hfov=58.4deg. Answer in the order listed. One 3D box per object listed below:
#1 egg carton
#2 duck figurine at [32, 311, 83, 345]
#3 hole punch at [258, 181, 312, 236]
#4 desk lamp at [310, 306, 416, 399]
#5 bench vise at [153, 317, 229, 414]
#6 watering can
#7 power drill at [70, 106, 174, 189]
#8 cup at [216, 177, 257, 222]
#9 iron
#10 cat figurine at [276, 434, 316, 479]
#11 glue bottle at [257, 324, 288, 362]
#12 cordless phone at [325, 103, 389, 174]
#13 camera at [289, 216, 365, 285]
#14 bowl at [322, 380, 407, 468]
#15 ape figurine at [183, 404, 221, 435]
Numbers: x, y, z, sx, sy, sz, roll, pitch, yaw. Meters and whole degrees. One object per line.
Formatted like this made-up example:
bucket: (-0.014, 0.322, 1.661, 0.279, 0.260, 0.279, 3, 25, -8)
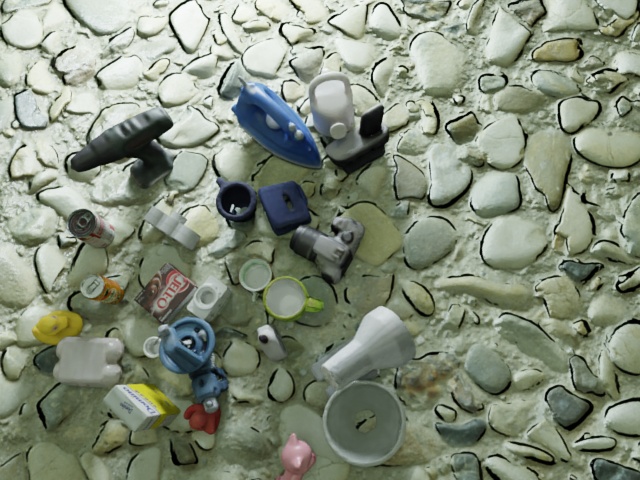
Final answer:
egg carton: (-0.502, 0.265, 1.245, 0.150, 0.069, 0.107, 0, 76, 5)
duck figurine: (-0.590, 0.191, 1.263, 0.104, 0.086, 0.077, -14, 75, 1)
hole punch: (-0.078, -0.079, 1.288, 0.101, 0.091, 0.108, -24, 75, -2)
desk lamp: (0.081, 0.235, 1.132, 0.203, 0.213, 0.118, -35, 75, -5)
bench vise: (-0.251, 0.238, 1.154, 0.121, 0.220, 0.207, -42, 76, -6)
watering can: (0.029, -0.310, 1.286, 0.101, 0.194, 0.172, -33, 75, -4)
power drill: (-0.418, -0.195, 1.285, 0.230, 0.208, 0.075, -39, 76, -6)
cup: (-0.189, -0.085, 1.297, 0.092, 0.095, 0.117, -40, 76, -6)
iron: (-0.093, -0.272, 1.313, 0.258, 0.141, 0.119, 42, 82, 13)
cat figurine: (-0.051, 0.453, 1.136, 0.067, 0.118, 0.128, 17, 78, 9)
glue bottle: (-0.104, 0.207, 1.175, 0.037, 0.173, 0.078, -23, 75, -1)
cordless phone: (0.082, -0.236, 1.267, 0.147, 0.185, 0.094, -34, 75, -4)
camera: (0.012, 0.004, 1.255, 0.136, 0.101, 0.143, 27, 79, 11)
bowl: (0.090, 0.371, 1.168, 0.167, 0.075, 0.167, -1, 76, 4)
ape figurine: (-0.246, 0.370, 1.186, 0.076, 0.092, 0.077, -38, 76, -5)
